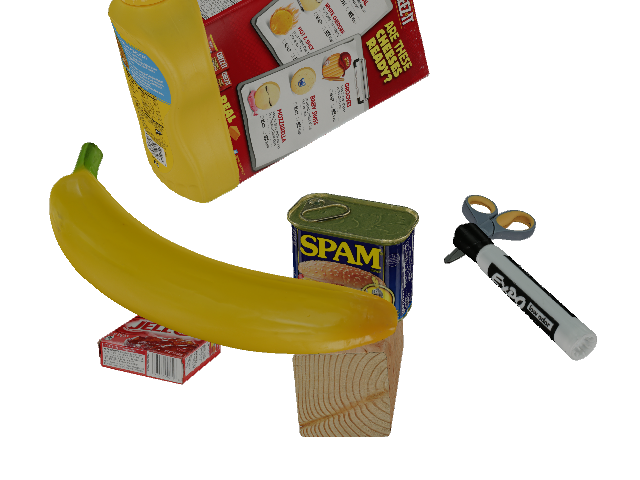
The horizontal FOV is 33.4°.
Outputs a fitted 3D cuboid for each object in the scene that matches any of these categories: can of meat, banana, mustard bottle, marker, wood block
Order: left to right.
[{"bbox_3d":[-0.108,-0.123,0.753,0.058,0.191,0.096,-28,48,-18],"label":"mustard bottle"},{"bbox_3d":[-0.062,0.011,0.499,0.198,0.069,0.037,29,-26,22],"label":"banana"},{"bbox_3d":[0.026,0.016,0.861,0.102,0.084,0.057,11,32,20],"label":"can of meat"},{"bbox_3d":[0.034,0.115,1.105,0.091,0.090,0.206,-2,18,8],"label":"wood block"},{"bbox_3d":[0.115,0.026,0.621,0.020,0.020,0.121,0,32,-33],"label":"marker"}]

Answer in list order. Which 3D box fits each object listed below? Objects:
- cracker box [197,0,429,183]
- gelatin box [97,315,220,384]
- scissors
[{"bbox_3d":[-0.022,-0.173,0.943,0.213,0.164,0.072,-32,44,-12],"label":"cracker box"},{"bbox_3d":[-0.146,0.097,0.977,0.089,0.030,0.073,9,20,21],"label":"gelatin box"},{"bbox_3d":[0.169,-0.016,1.201,0.201,0.016,0.096,-13,39,-45],"label":"scissors"}]
